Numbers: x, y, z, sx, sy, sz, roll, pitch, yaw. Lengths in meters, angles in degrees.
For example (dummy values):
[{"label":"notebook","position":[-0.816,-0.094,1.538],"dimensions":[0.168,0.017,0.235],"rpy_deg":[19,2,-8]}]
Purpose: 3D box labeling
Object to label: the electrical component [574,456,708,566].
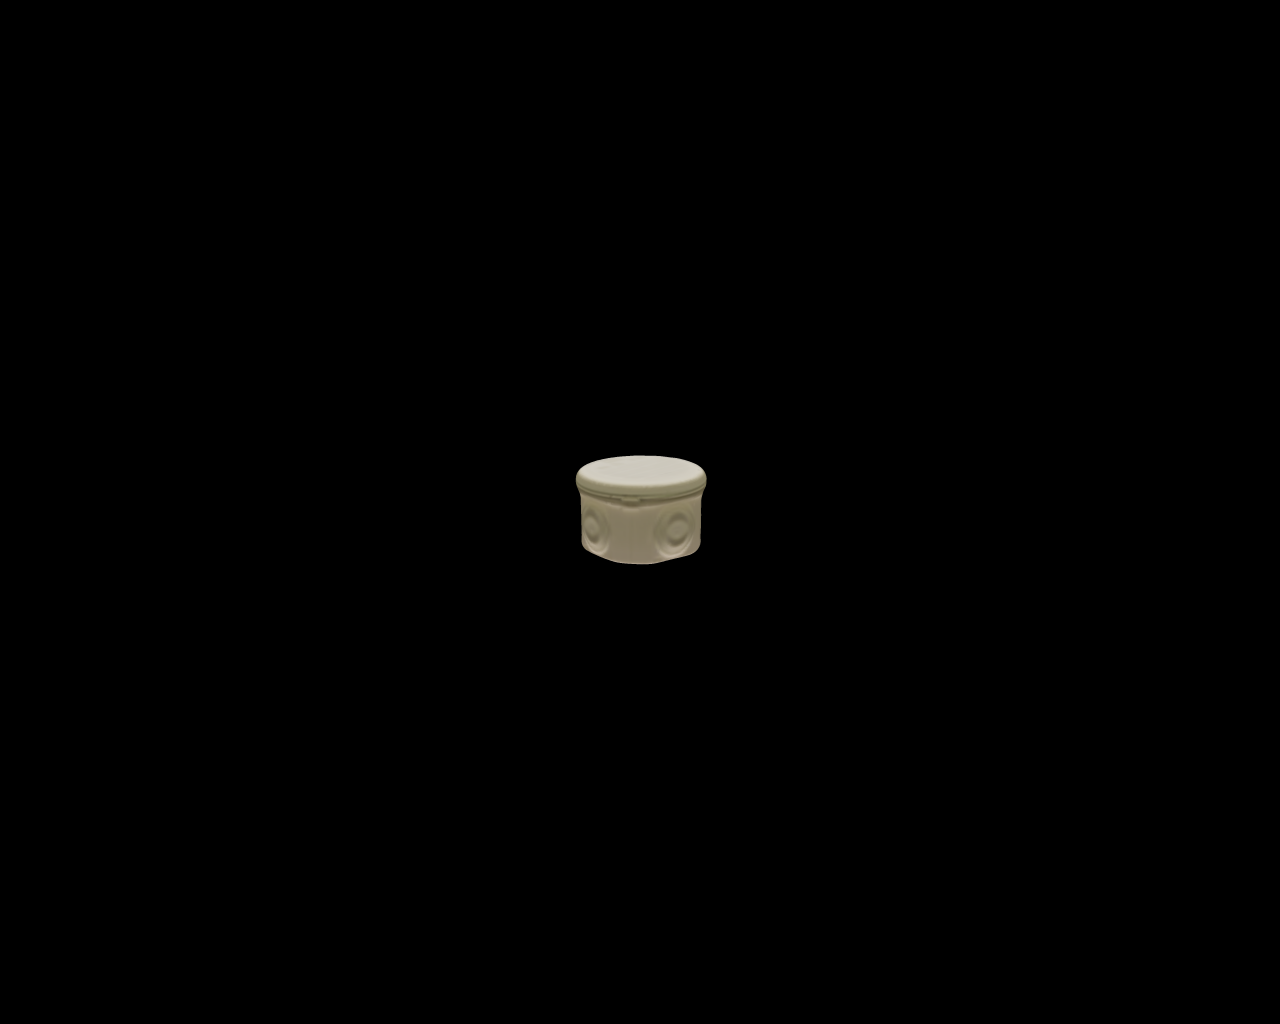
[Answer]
[{"label":"electrical component","position":[0.001,-0.003,0.650],"dimensions":[0.080,0.051,0.080],"rpy_deg":[0,16,0]}]
